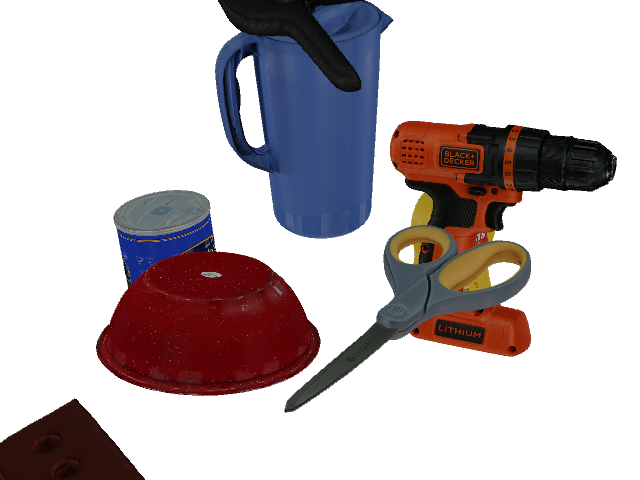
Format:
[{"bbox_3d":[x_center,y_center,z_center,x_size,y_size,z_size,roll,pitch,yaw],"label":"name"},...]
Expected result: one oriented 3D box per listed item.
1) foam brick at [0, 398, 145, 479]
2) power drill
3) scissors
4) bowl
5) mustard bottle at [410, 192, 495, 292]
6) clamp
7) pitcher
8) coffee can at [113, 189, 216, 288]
[{"bbox_3d":[-0.119,0.128,0.528,0.052,0.051,0.078,-30,42,-25],"label":"foam brick"},{"bbox_3d":[0.144,-0.003,0.882,0.185,0.188,0.057,9,15,26],"label":"power drill"},{"bbox_3d":[0.035,0.035,0.606,0.201,0.016,0.096,-21,35,-32],"label":"scissors"},{"bbox_3d":[-0.079,0.049,0.764,0.162,0.055,0.162,1,20,-1],"label":"bowl"},{"bbox_3d":[0.143,-0.005,1.151,0.096,0.192,0.058,-6,20,-22],"label":"mustard bottle"},{"bbox_3d":[-0.009,-0.192,0.832,0.172,0.120,0.039,31,-25,20],"label":"clamp"},{"bbox_3d":[-0.011,-0.124,1.105,0.149,0.243,0.144,10,36,16],"label":"pitcher"},{"bbox_3d":[-0.162,0.029,1.159,0.103,0.140,0.103,-5,26,2],"label":"coffee can"}]
